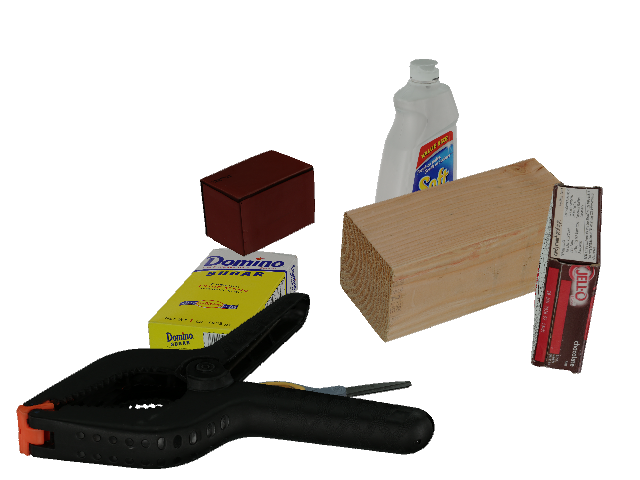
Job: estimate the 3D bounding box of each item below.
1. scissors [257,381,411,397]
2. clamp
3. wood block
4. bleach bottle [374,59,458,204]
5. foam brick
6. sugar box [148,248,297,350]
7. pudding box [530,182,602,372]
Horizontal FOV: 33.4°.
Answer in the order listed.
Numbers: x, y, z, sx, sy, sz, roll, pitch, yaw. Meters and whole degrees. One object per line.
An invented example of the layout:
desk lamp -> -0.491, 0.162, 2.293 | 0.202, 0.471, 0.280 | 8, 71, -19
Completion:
scissors -> 0.014, 0.183, 1.203 | 0.201, 0.016, 0.096 | 2, 23, -9
clamp -> -0.063, 0.080, 0.597 | 0.209, 0.036, 0.165 | -5, 24, -19
wood block -> 0.130, 0.006, 0.980 | 0.205, 0.090, 0.091 | -17, 42, -22
bleach bottle -> 0.102, -0.071, 1.169 | 0.102, 0.251, 0.068 | -15, 27, -32
foam brick -> -0.049, -0.032, 0.855 | 0.078, 0.051, 0.053 | -26, 36, -34
sugar box -> -0.088, 0.060, 1.020 | 0.093, 0.048, 0.176 | 5, 25, 13
pudding box -> 0.174, 0.024, 0.752 | 0.039, 0.090, 0.113 | 8, 32, 9
